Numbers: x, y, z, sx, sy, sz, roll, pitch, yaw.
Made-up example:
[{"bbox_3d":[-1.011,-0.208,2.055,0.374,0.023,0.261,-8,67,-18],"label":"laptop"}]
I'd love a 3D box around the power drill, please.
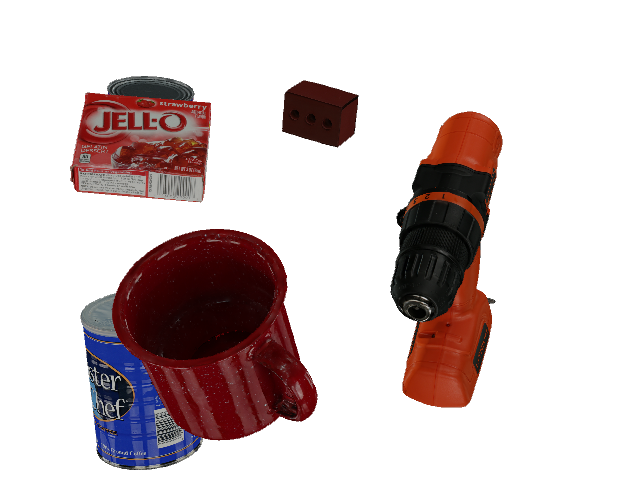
[{"bbox_3d":[0.088,0.031,0.743,0.057,0.188,0.184,11,46,15],"label":"power drill"}]

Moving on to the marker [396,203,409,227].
[{"bbox_3d":[0.093,-0.034,0.961,0.020,0.020,0.121,0,16,22],"label":"marker"}]

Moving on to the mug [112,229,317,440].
[{"bbox_3d":[-0.047,0.059,0.574,0.117,0.081,0.093,26,58,32],"label":"mug"}]

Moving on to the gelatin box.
[{"bbox_3d":[-0.121,-0.065,0.732,0.089,0.073,0.030,5,-41,-6],"label":"gelatin box"}]

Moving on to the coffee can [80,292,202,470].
[{"bbox_3d":[-0.166,0.129,1.005,0.103,0.140,0.103,-2,18,1],"label":"coffee can"}]

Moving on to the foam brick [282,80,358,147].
[{"bbox_3d":[-0.001,-0.152,1.278,0.078,0.053,0.051,18,32,21],"label":"foam brick"}]

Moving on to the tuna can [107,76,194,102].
[{"bbox_3d":[-0.170,-0.135,1.066,0.086,0.034,0.086,5,26,-3],"label":"tuna can"}]
